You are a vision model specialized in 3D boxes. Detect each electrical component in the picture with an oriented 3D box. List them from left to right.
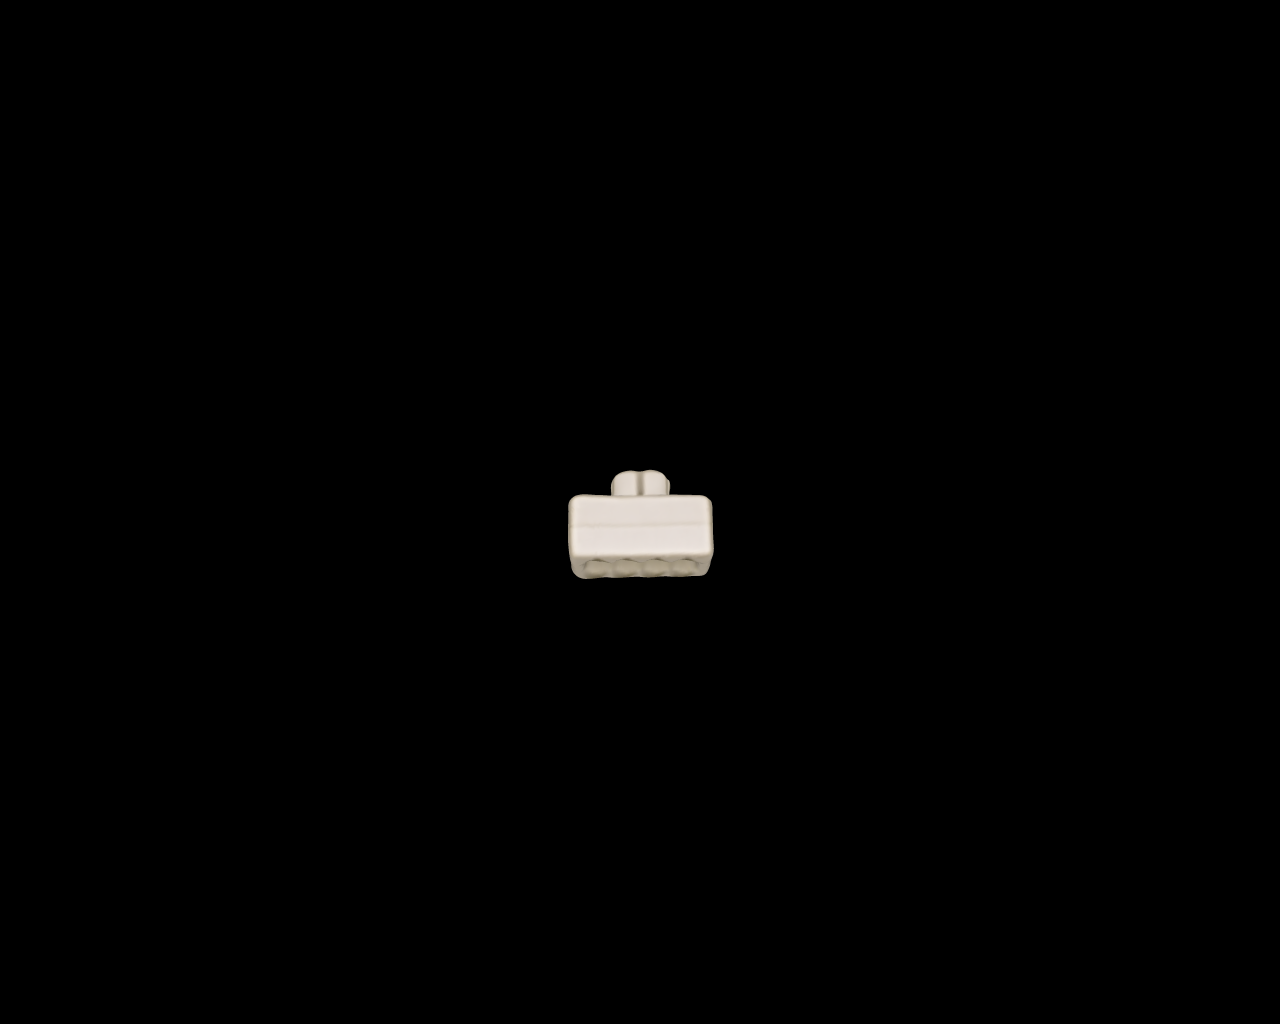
[{"bbox_3d":[0.001,-0.003,0.650,0.083,0.076,0.047,0,-17,0],"label":"electrical component"}]
